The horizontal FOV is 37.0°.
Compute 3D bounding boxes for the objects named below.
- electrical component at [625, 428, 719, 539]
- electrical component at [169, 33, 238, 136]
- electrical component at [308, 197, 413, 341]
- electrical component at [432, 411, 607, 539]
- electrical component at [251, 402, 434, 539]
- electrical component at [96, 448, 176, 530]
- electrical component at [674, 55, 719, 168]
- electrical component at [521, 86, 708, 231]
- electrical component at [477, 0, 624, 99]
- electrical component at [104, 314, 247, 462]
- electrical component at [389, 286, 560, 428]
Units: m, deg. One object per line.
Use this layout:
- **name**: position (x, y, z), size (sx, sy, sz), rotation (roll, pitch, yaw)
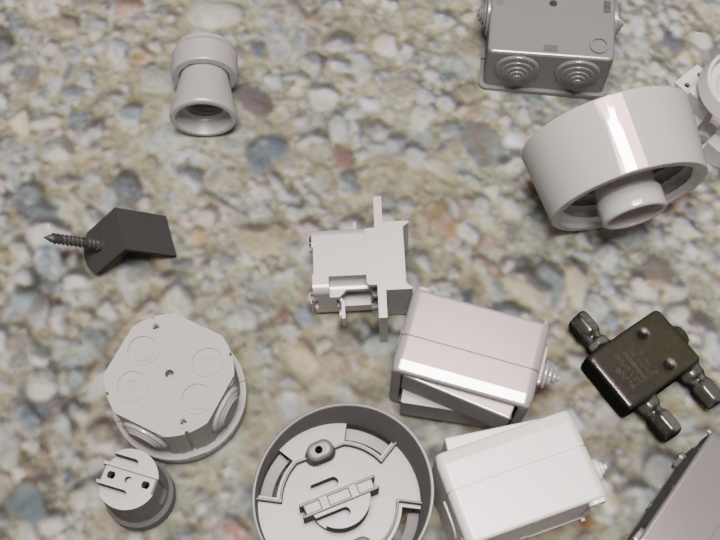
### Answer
- **electrical component**: position (0.195, 0.138, 0.597), size (0.061, 0.061, 0.096), rotation (36, 71, 14)
- **electrical component**: position (-0.104, -0.124, 0.719), size (0.045, 0.045, 0.055), rotation (-2, 66, -2)
- **electrical component**: position (0.000, 0.000, 0.667), size (0.064, 0.042, 0.081), rotation (-2, 66, 0)
- **electrical component**: position (0.091, 0.117, 0.605), size (0.096, 0.061, 0.061), rotation (-17, 68, -8)
- **electrical component**: position (-0.010, 0.128, 0.598), size (0.099, 0.064, 0.099), rotation (0, 66, -1)
- **electrical component**: position (-0.127, 0.123, 0.608), size (0.040, 0.046, 0.040), rotation (0, 66, -1)
- **electrical component**: position (0.247, -0.109, 0.710), size (0.058, 0.057, 0.078), rotation (-37, 72, -16)
- **electrical component**: position (0.160, -0.060, 0.663), size (0.108, 0.108, 0.060), rotation (-13, 73, -7)
- **electrical component**: position (0.130, -0.170, 0.741), size (0.100, 0.048, 0.099), rotation (5, 69, 4)
- **electrical component**: position (-0.108, 0.069, 0.630), size (0.080, 0.051, 0.080), rotation (0, 66, -1)
- **electrical component**: position (0.068, 0.059, 0.631), size (0.096, 0.061, 0.061), rotation (15, 67, 6)
